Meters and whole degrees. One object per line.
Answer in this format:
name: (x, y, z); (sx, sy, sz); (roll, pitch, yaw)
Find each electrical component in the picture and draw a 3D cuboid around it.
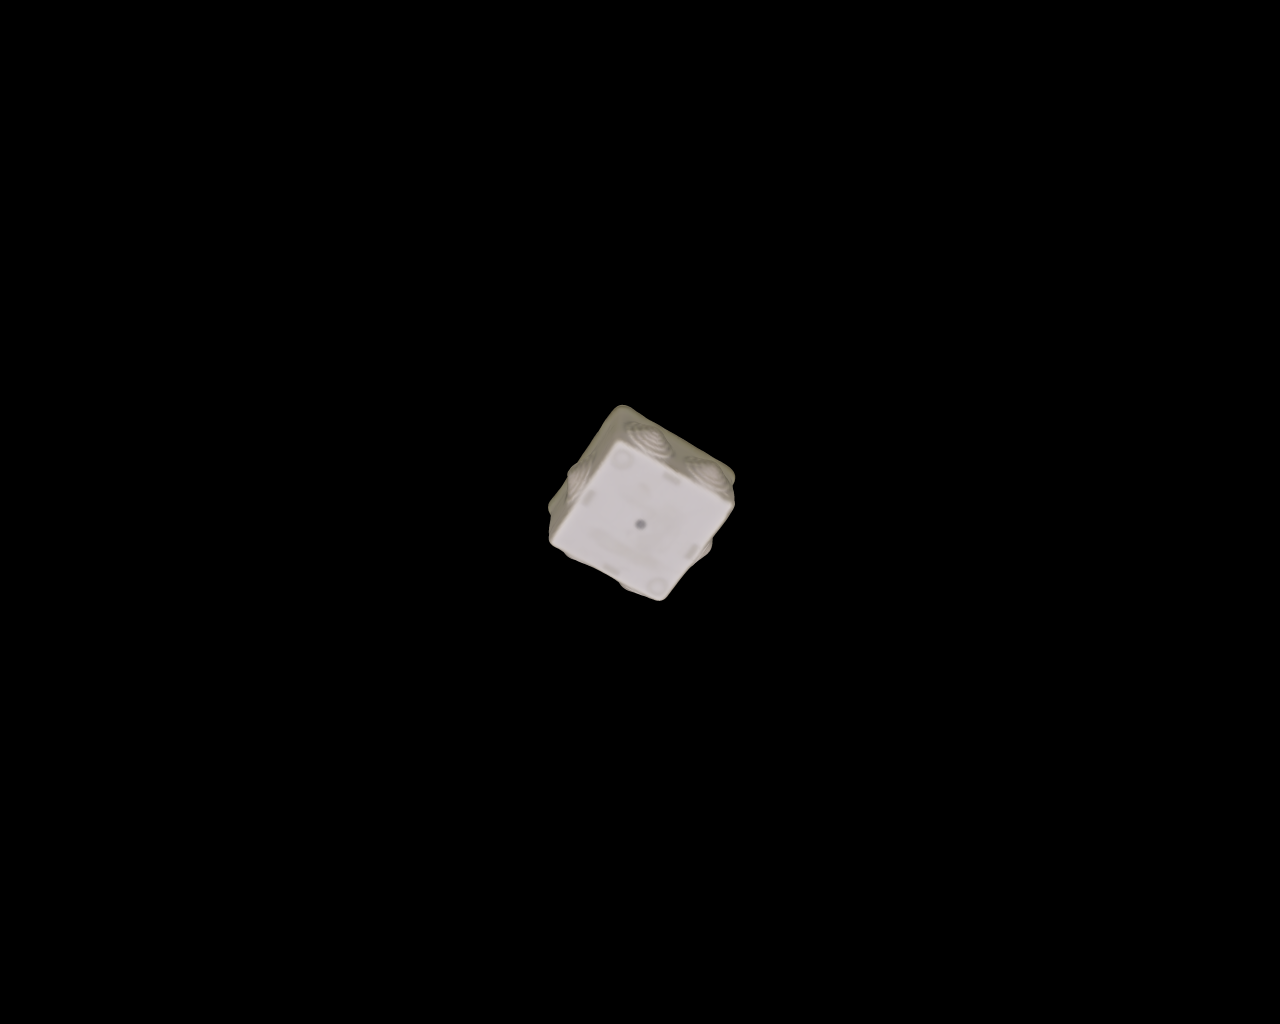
electrical component: (0.001, -0.003, 0.650); (0.100, 0.099, 0.048); (30, 23, -14)
